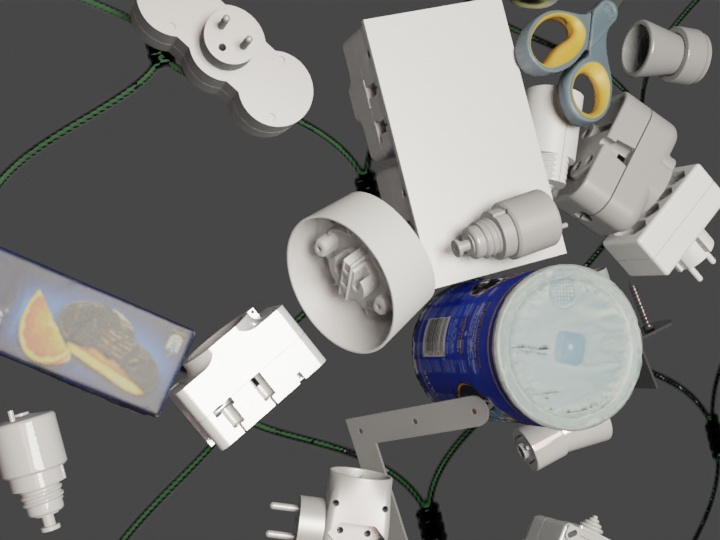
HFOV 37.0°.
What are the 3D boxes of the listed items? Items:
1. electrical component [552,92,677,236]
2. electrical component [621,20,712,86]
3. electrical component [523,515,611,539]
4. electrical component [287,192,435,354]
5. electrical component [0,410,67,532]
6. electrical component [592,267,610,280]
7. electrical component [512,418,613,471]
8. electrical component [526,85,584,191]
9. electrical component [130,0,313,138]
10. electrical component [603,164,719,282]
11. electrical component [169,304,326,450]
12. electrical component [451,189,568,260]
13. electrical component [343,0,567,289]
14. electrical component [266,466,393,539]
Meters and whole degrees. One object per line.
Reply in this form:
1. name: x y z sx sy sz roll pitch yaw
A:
1. electrical component: 0.194 -0.077 0.810 0.059 0.054 0.095 32 76 -13
2. electrical component: 0.239 -0.169 0.838 0.055 0.045 0.045 5 84 -19
3. electrical component: 0.145 0.218 0.763 0.062 0.061 0.096 28 77 -14
4. electrical component: 0.000 0.000 0.717 0.064 0.099 0.099 -37 97 -24
5. electrical component: -0.201 0.123 0.665 0.040 0.040 0.078 -15 90 -19
6. electrical component: 0.170 0.042 0.780 0.043 0.079 0.077 -17 91 10
7. electrical component: 0.144 0.118 0.783 0.065 0.044 0.044 -25 93 -14
8. electrical component: 0.139 -0.091 0.798 0.043 0.043 0.081 12 82 -17
9. electrical component: -0.088 -0.149 0.710 0.138 0.074 0.052 42 74 -11
10. electrical component: 0.245 -0.025 0.826 0.075 0.047 0.083 46 73 -15
11. electrical component: -0.078 0.066 0.706 0.089 0.050 0.055 -40 98 -18
12. electrical component: 0.097 -0.026 0.714 0.078 0.040 0.040 -19 91 -19
13. electrical component: 0.064 -0.087 0.763 0.105 0.060 0.186 -14 90 -19
14. electrical component: -0.023 0.171 0.719 0.079 0.043 0.077 9 88 -7
